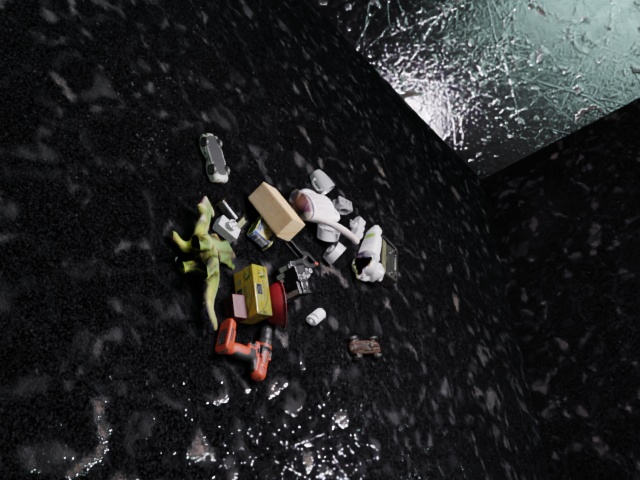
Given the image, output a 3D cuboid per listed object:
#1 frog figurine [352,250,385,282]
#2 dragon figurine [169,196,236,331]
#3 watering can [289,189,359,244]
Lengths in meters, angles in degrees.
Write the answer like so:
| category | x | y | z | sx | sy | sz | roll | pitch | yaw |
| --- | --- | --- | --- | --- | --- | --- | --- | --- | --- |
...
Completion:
| category | x | y | z | sx | sy | sz | roll | pitch | yaw |
| --- | --- | --- | --- | --- | --- | --- | --- | --- | --- |
| frog figurine | 0.220 | 0.117 | 2.262 | 0.158 | 0.123 | 0.137 | 18 | 92 | -49 |
| dragon figurine | -0.332 | 0.062 | 1.617 | 0.244 | 0.121 | 0.412 | -9 | 81 | -64 |
| watering can | 0.006 | -0.107 | 2.117 | 0.224 | 0.102 | 0.353 | 4 | 36 | -47 |
